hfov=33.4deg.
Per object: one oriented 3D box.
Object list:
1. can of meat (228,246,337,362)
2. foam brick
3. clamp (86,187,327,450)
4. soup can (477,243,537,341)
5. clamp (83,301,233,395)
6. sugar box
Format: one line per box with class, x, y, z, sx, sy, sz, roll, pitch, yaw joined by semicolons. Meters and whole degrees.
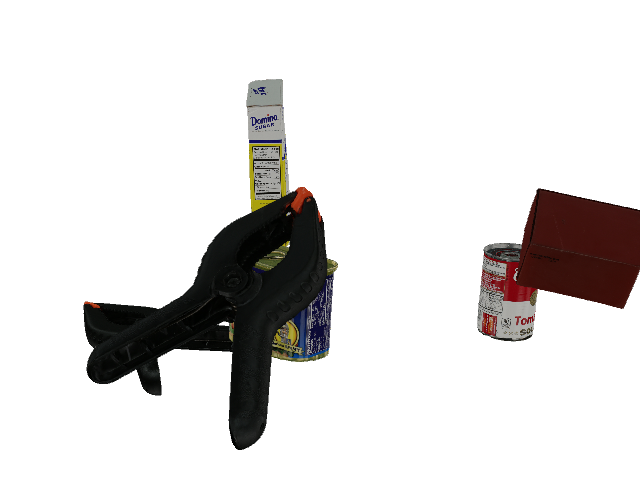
can of meat;-0.036;0.054;0.946;0.102;0.084;0.057;16;19;40
foam brick;0.182;0.005;0.746;0.078;0.051;0.053;13;-36;7
clamp;-0.042;0.042;0.623;0.120;0.171;0.039;30;-24;28
soup can;0.223;0.061;1.268;0.068;0.102;0.068;2;16;-1
clamp;-0.179;0.103;1.095;0.210;0.036;0.164;12;18;31
sugar box;-0.060;-0.088;1.227;0.048;0.176;0.093;-4;26;0
